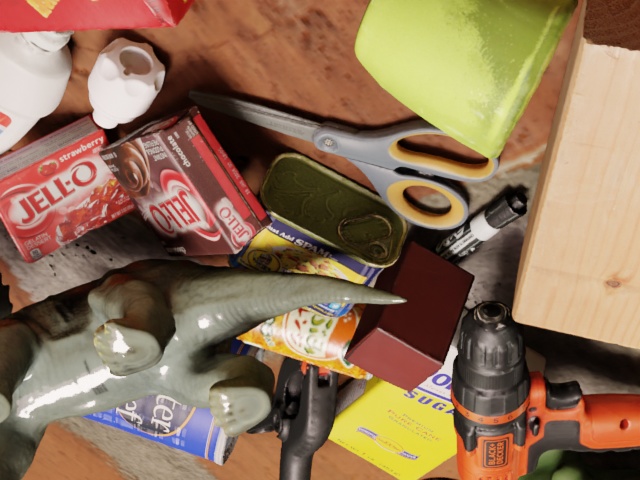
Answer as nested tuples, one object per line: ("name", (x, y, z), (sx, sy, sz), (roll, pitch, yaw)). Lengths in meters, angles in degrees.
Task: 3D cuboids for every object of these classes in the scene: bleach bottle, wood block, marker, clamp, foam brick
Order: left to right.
("bleach bottle", (-0.253, -0.095, 0.726), (0.251, 0.068, 0.102), (-29, 119, 38))
("clamp", (-0.018, 0.159, 0.866), (0.039, 0.120, 0.172), (-7, 144, -25))
("foam brick", (0.060, 0.051, 0.702), (0.051, 0.078, 0.053), (31, 145, -7))
("marker", (0.095, 0.001, 0.714), (0.020, 0.020, 0.121), (34, 137, -14))
("wood block", (0.170, -0.043, 0.584), (0.091, 0.090, 0.206), (12, 138, 9))

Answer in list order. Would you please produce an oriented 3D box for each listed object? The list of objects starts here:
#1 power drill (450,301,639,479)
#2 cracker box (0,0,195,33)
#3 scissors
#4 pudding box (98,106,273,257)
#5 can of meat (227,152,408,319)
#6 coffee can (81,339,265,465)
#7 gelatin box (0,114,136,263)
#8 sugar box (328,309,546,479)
("power drill", (0.181, 0.100, 0.715), (0.187, 0.057, 0.184), (-5, 136, 2))
("cracker box", (-0.184, -0.196, 0.580), (0.214, 0.072, 0.164), (3, 135, 21))
("scissors", (0.016, -0.051, 0.694), (0.202, 0.016, 0.096), (7, 137, 16))
("pudding box", (-0.089, -0.035, 0.694), (0.090, 0.039, 0.114), (58, 156, -15))
("can of meat", (-0.005, 0.001, 0.727), (0.102, 0.057, 0.084), (27, 140, -6))
("coffee can", (-0.127, 0.110, 0.857), (0.140, 0.102, 0.103), (18, 139, 5))
("gelatin box", (-0.181, -0.035, 0.743), (0.030, 0.089, 0.073), (47, 161, 46))
("sugar box", (0.084, 0.123, 0.828), (0.093, 0.048, 0.176), (31, 139, -11))
